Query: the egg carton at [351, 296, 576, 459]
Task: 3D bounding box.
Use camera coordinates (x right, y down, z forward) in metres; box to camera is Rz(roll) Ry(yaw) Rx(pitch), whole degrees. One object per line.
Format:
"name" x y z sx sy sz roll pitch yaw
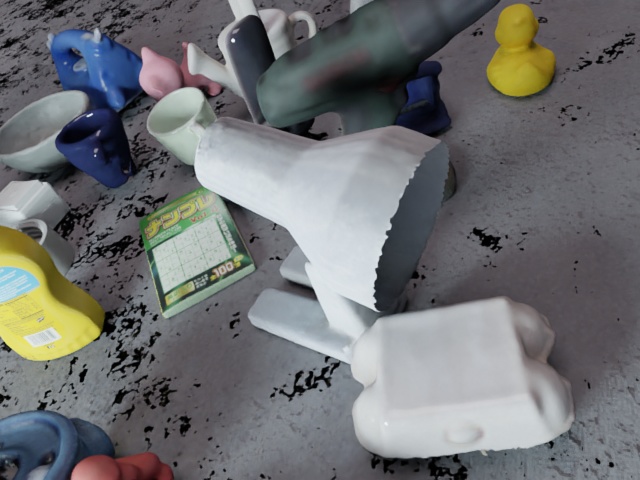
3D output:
"egg carton" 0.096 0.100 0.409 0.150 0.070 0.107 -12 44 13

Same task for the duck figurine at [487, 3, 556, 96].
"duck figurine" 0.229 -0.225 0.660 0.077 0.086 0.104 -11 44 14

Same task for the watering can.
"watering can" -0.091 -0.262 0.762 0.173 0.194 0.100 -42 45 -18

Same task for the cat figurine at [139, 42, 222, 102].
"cat figurine" -0.219 -0.244 0.859 0.067 0.118 0.128 6 50 29

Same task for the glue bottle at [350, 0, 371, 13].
"glue bottle" 0.068 -0.336 0.779 0.078 0.173 0.037 -25 42 0

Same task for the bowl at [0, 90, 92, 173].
"bowl" -0.418 -0.158 0.895 0.167 0.075 0.167 -13 44 13

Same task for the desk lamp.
"desk lamp" 0.004 0.002 0.442 0.202 0.214 0.118 13 54 33

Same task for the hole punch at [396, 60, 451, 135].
"hole punch" 0.085 -0.171 0.668 0.108 0.091 0.101 -21 43 4

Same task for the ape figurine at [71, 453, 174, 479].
"ape figurine" -0.145 0.188 0.414 0.076 0.092 0.078 7 51 30

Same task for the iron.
"iron" -0.402 -0.301 0.981 0.257 0.142 0.119 17 56 36

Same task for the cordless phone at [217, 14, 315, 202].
"cordless phone" -0.083 -0.142 0.645 0.093 0.185 0.148 17 56 36

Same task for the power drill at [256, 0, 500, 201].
"power drill" 0.067 -0.127 0.545 0.229 0.209 0.075 -14 44 12

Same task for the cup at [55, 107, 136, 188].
"cup" -0.290 -0.113 0.778 0.092 0.095 0.117 -33 43 -9

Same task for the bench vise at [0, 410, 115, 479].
"bench vise" -0.236 0.182 0.366 0.121 0.220 0.207 -14 44 12
